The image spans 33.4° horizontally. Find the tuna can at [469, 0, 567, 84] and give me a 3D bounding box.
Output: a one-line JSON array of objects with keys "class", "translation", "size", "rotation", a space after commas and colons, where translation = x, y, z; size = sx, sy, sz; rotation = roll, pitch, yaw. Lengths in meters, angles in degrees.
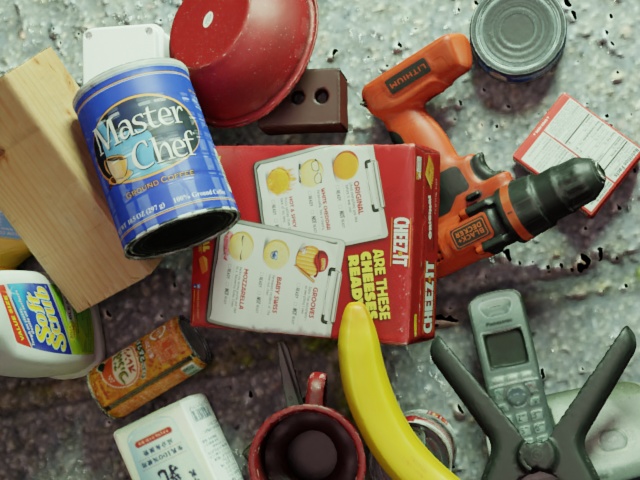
[{"class": "tuna can", "translation": [0.175, -0.184, 0.945], "size": [0.086, 0.033, 0.086], "rotation": [0, 88, 11]}]

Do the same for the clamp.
[{"class": "clamp", "translation": [0.163, 0.167, 0.851], "size": [0.165, 0.036, 0.210], "rotation": [2, 76, 17]}]

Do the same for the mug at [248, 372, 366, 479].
[{"class": "mug", "translation": [-0.006, 0.167, 0.878], "size": [0.093, 0.081, 0.117], "rotation": [2, 85, 6]}]

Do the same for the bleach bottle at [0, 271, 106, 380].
[{"class": "bleach bottle", "translation": [-0.263, 0.077, 0.907], "size": [0.068, 0.250, 0.102], "rotation": [-11, 86, 10]}]

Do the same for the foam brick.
[{"class": "foam brick", "translation": [-0.015, -0.125, 0.970], "size": [0.078, 0.051, 0.053], "rotation": [-1, 87, 11]}]

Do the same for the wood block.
[{"class": "wood block", "translation": [-0.227, -0.052, 0.944], "size": [0.091, 0.090, 0.206], "rotation": [-27, 107, 23]}]

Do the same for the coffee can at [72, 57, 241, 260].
[{"class": "coffee can", "translation": [-0.137, -0.067, 0.896], "size": [0.103, 0.102, 0.140], "rotation": [-23, 78, 9]}]

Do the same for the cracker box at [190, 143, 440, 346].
[{"class": "cracker box", "translation": [-0.006, 0.001, 0.925], "size": [0.214, 0.072, 0.164], "rotation": [2, 91, 28]}]

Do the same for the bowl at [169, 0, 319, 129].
[{"class": "bowl", "translation": [-0.081, -0.183, 0.949], "size": [0.162, 0.055, 0.162], "rotation": [-14, 65, 32]}]

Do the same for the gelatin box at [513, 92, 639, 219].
[{"class": "gelatin box", "translation": [0.225, -0.073, 0.934], "size": [0.089, 0.030, 0.073], "rotation": [39, 94, 11]}]

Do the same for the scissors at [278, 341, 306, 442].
[{"class": "scissors", "translation": [0.007, 0.190, 0.925], "size": [0.096, 0.016, 0.202], "rotation": [2, 87, 8]}]

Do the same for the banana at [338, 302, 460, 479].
[{"class": "banana", "translation": [0.064, 0.144, 0.844], "size": [0.070, 0.037, 0.198], "rotation": [-39, 83, 13]}]

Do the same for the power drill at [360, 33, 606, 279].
[{"class": "power drill", "translation": [0.130, -0.079, 0.919], "size": [0.185, 0.057, 0.188], "rotation": [-28, 79, 26]}]

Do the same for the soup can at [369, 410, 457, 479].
[{"class": "soup can", "translation": [0.082, 0.183, 0.913], "size": [0.068, 0.102, 0.068], "rotation": [0, 88, 10]}]

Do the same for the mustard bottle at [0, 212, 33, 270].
[{"class": "mustard bottle", "translation": [-0.301, -0.038, 1.017], "size": [0.096, 0.058, 0.191], "rotation": [7, 89, -2]}]
